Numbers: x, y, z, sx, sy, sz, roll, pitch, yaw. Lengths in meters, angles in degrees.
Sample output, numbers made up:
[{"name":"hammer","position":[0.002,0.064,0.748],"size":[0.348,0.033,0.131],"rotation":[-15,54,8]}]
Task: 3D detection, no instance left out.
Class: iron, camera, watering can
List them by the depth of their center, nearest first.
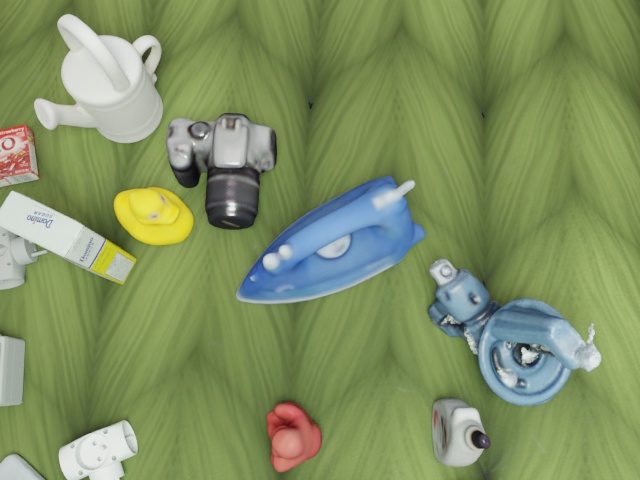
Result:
[{"name":"iron","position":[0.006,0.003,0.707],"size":[0.258,0.141,0.118],"rotation":[-28,77,-9]},{"name":"watering can","position":[-0.276,-0.202,0.728],"size":[0.101,0.194,0.173],"rotation":[22,75,5]},{"name":"camera","position":[-0.130,-0.089,0.749],"size":[0.143,0.101,0.137],"rotation":[1,75,-1]}]

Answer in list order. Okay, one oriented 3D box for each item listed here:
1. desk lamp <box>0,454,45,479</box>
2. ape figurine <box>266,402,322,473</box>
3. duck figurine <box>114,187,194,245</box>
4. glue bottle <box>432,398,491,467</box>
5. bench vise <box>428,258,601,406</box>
[{"name":"desk lamp","position":[-0.322,0.330,0.571],"size":[0.203,0.213,0.118],"rotation":[38,77,9]},{"name":"ape figurine","position":[-0.035,0.233,0.668],"size":[0.076,0.092,0.078],"rotation":[22,75,5]},{"name":"duck figurine","position":[-0.221,-0.040,0.741],"size":[0.104,0.086,0.077],"rotation":[20,75,4]},{"name":"glue bottle","position":[0.159,0.216,0.636],"size":[0.037,0.173,0.078],"rotation":[-2,75,-2]},{"name":"bench vise","position":[0.205,0.106,0.643],"size":[0.207,0.220,0.121],"rotation":[28,76,6]}]
